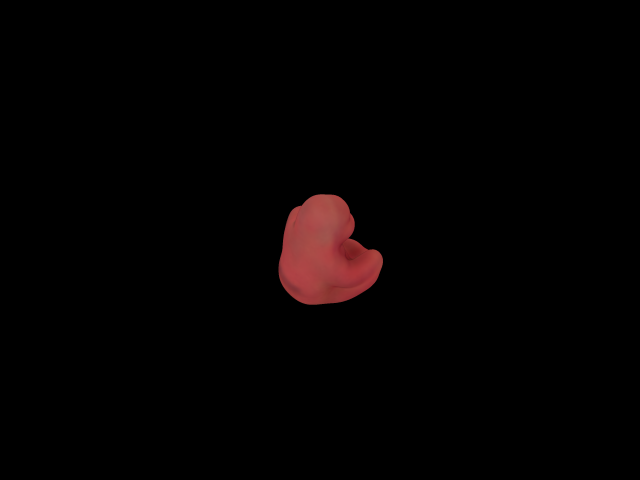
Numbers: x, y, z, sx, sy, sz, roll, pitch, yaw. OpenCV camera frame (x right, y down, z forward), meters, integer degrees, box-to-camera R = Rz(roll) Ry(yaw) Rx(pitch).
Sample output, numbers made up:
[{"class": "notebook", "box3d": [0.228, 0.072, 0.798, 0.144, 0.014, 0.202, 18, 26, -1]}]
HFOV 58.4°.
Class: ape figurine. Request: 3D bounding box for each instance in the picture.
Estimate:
[{"class": "ape figurine", "box3d": [0.004, 0.001, 0.400, 0.076, 0.092, 0.077, -30, 67, -14]}]
